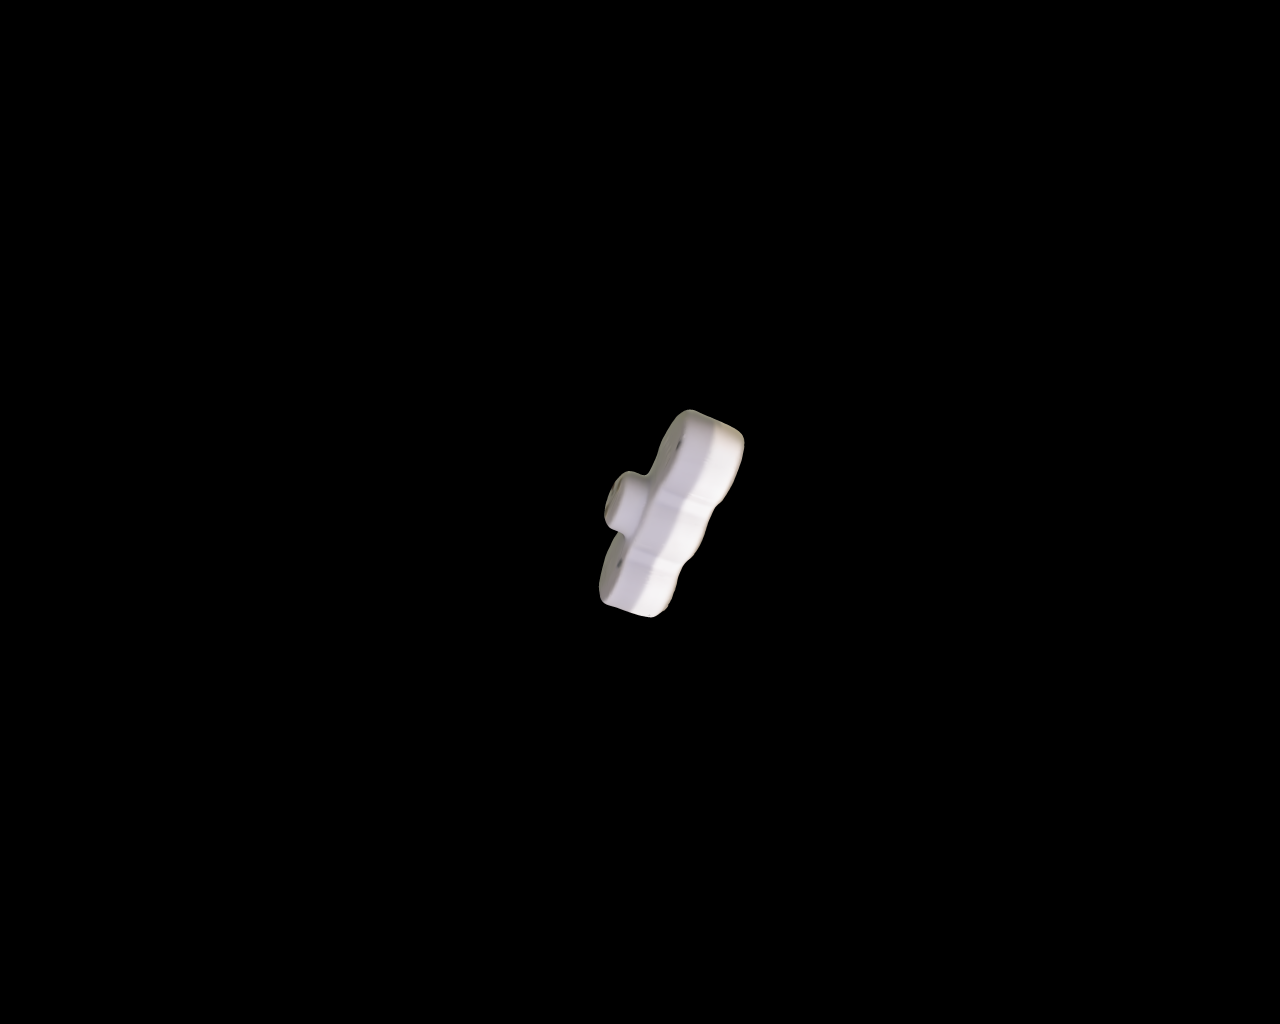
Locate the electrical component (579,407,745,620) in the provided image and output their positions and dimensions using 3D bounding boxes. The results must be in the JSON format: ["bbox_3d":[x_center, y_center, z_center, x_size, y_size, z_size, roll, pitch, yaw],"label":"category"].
[{"bbox_3d":[0.001,-0.003,0.650,0.074,0.138,0.052,21,28,-12],"label":"electrical component"}]
